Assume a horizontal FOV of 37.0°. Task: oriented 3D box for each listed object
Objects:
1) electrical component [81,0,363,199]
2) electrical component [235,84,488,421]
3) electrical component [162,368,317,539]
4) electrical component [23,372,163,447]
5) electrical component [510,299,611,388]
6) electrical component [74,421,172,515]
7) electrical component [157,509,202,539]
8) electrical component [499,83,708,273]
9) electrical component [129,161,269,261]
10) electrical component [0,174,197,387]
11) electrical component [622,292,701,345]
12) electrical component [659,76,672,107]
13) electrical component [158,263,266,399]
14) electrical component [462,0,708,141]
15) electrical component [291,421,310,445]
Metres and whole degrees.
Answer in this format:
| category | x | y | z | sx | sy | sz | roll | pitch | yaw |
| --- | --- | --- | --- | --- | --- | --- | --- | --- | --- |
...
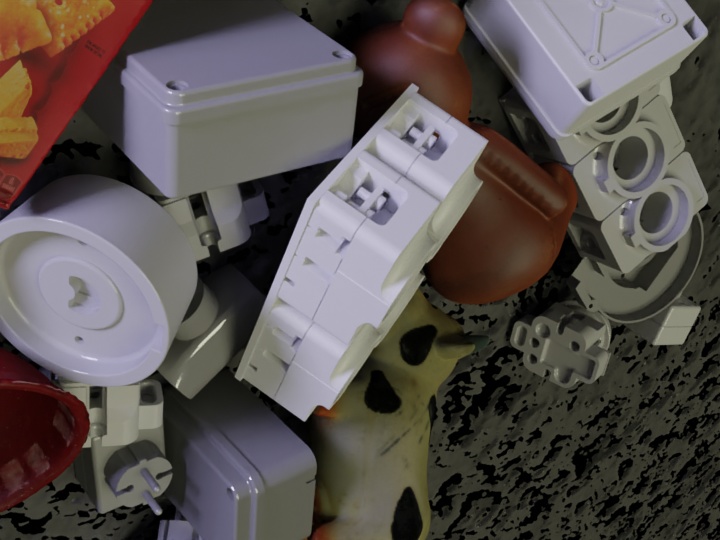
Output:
| category | x | y | z | sx | sy | sz | roll | pitch | yaw |
| --- | --- | --- | --- | --- | --- | --- | --- | --- | --- |
| electrical component | -0.073 | -0.093 | 0.543 | 0.109 | 0.109 | 0.056 | -18 | 132 | -31 |
| electrical component | 0.000 | 0.000 | 0.613 | 0.105 | 0.060 | 0.186 | -51 | 173 | -37 |
| electrical component | -0.084 | 0.126 | 0.687 | 0.057 | 0.113 | 0.078 | -19 | 130 | -34 |
| electrical component | -0.153 | 0.063 | 0.621 | 0.078 | 0.058 | 0.057 | -1 | 120 | -16 |
| electrical component | 0.174 | 0.058 | 0.895 | 0.057 | 0.078 | 0.058 | -29 | 137 | -49 |
| electrical component | -0.141 | 0.119 | 0.661 | 0.047 | 0.077 | 0.065 | -19 | 130 | -30 |
| electrical component | -0.122 | 0.193 | 0.740 | 0.047 | 0.083 | 0.075 | 28 | 61 | -48 |
| electrical component | 0.179 | -0.084 | 0.769 | 0.089 | 0.062 | 0.150 | -39 | 119 | -11 |
| electrical component | -0.095 | -0.045 | 0.596 | 0.078 | 0.058 | 0.057 | -21 | 131 | -12 |
| electrical component | -0.137 | 0.001 | 0.562 | 0.060 | 0.108 | 0.108 | -65 | 158 | -49 |
| electrical component | 0.262 | 0.017 | 0.943 | 0.047 | 0.066 | 0.076 | 2 | 117 | -42 |
| electrical component | 0.209 | -0.146 | 0.798 | 0.040 | 0.040 | 0.078 | -39 | 137 | -13 |
| electrical component | -0.100 | 0.028 | 0.654 | 0.077 | 0.044 | 0.079 | -45 | 138 | -6 |
| electrical component | 0.141 | -0.155 | 0.678 | 0.109 | 0.108 | 0.056 | -32 | 171 | -20 |
| electrical component | -0.034 | 0.160 | 0.796 | 0.058 | 0.057 | 0.078 | -2 | 120 | -40 |
